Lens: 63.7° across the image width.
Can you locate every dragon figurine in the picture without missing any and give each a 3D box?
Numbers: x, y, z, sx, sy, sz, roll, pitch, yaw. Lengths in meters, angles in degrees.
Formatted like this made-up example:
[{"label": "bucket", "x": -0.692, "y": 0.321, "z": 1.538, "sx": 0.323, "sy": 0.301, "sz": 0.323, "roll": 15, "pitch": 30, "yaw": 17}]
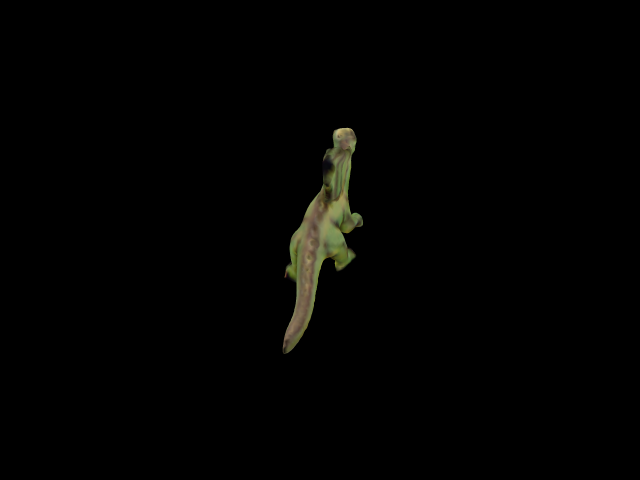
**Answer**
[{"label": "dragon figurine", "x": 0.003, "y": -0.043, "z": 0.850, "sx": 0.122, "sy": 0.237, "sz": 0.420, "roll": 8, "pitch": 45, "yaw": 8}]
